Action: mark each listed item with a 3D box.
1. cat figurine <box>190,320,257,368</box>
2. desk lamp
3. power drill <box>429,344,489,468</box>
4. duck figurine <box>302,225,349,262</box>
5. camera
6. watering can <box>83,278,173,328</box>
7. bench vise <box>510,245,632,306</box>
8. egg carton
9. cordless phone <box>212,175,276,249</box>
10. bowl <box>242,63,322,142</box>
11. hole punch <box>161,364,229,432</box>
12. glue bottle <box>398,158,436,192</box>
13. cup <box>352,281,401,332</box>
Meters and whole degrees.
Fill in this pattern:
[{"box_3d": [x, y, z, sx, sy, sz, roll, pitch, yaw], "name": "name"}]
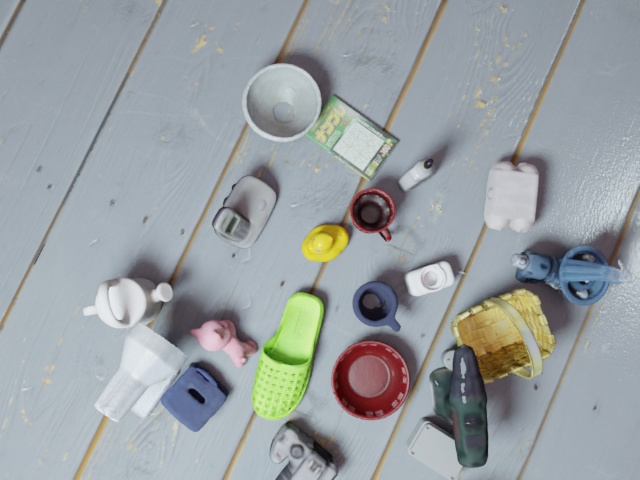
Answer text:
[{"box_3d": [-0.194, 0.207, 1.160, 0.128, 0.117, 0.067, 40, 86, 3], "name": "cat figurine"}, {"box_3d": [-0.342, 0.261, 1.107, 0.118, 0.213, 0.203, 34, 86, 3], "name": "desk lamp"}, {"box_3d": [0.270, 0.309, 1.110, 0.075, 0.208, 0.230, -8, 86, -1], "name": "power drill"}, {"box_3d": [0.011, 0.004, 1.193, 0.104, 0.086, 0.077, -23, 86, -2], "name": "duck figurine"}, {"box_3d": [-0.053, 0.467, 1.150, 0.143, 0.101, 0.137, 39, 86, 3], "name": "camera"}, {"box_3d": [-0.379, 0.119, 1.128, 0.173, 0.194, 0.101, -36, 86, -3], "name": "watering can"}, {"box_3d": [0.491, 0.072, 1.124, 0.207, 0.219, 0.121, -5, 85, -1], "name": "bench vise"}, {"box_3d": [0.404, -0.092, 1.212, 0.107, 0.069, 0.150, 6, 86, 0], "name": "egg carton"}, {"box_3d": [-0.158, -0.063, 1.148, 0.094, 0.185, 0.148, 25, 86, 2], "name": "cordless phone"}, {"box_3d": [-0.079, -0.284, 1.221, 0.167, 0.074, 0.167, 0, 86, 0], "name": "bowl"}, {"box_3d": [-0.254, 0.318, 1.165, 0.108, 0.091, 0.101, 41, 86, 3], "name": "hole punch"}, {"box_3d": [0.206, -0.140, 1.162, 0.078, 0.173, 0.037, -33, 86, -3], "name": "glue bottle"}, {"box_3d": [0.120, 0.140, 1.179, 0.092, 0.095, 0.118, -43, 87, -3], "name": "cup"}]
